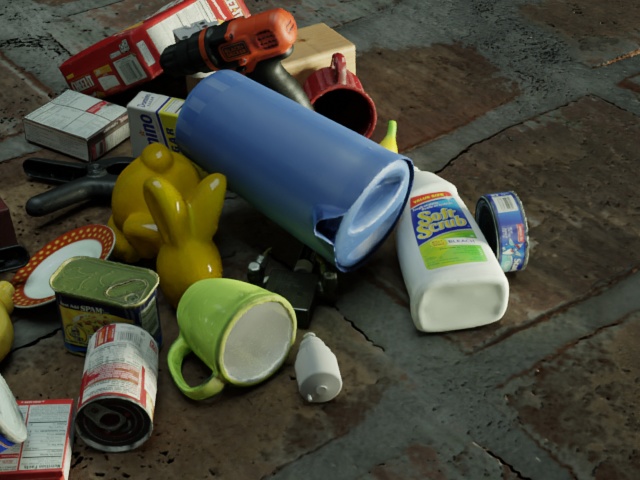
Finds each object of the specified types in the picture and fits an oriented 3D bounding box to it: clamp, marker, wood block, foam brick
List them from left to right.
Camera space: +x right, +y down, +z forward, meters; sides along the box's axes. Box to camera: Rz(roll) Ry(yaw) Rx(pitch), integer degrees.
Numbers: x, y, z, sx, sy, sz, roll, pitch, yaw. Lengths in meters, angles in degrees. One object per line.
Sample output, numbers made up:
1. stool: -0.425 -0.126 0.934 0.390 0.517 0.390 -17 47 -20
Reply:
1. clamp: -0.416 0.044 1.059 0.210 0.036 0.164 -9 9 12
2. foam brick: -0.359 -0.008 1.146 0.051 0.078 0.053 -22 41 -24
3. clamp: -0.268 -0.065 1.254 0.171 0.039 0.120 -4 37 -5
4. wood block: -0.063 -0.208 1.402 0.205 0.090 0.091 -20 40 -23
5. marker: -0.008 0.001 1.177 0.020 0.020 0.121 7 37 9

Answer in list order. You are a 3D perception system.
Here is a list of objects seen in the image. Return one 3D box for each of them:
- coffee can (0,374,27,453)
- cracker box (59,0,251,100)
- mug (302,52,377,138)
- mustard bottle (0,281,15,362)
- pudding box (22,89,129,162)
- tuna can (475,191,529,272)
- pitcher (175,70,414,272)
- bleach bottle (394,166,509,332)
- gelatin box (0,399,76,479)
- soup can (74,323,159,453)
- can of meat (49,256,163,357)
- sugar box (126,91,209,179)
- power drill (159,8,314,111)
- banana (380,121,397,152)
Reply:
1. coffee can: -0.328 0.156 0.871 0.140 0.102 0.103 -31 43 -7
2. cracker box: -0.223 -0.270 1.445 0.164 0.072 0.213 -12 23 44
3. mug: 0.019 -0.179 1.344 0.093 0.117 0.081 -3 32 -6
4. mustard bottle: -0.348 0.102 1.014 0.096 0.058 0.191 6 37 18
5. pudding box: -0.309 -0.147 1.366 0.114 0.039 0.089 18 42 26
6. tuna can: 0.192 -0.008 1.132 0.033 0.086 0.086 -7 37 -7
7. pitcher: -0.026 -0.083 1.127 0.243 0.149 0.145 33 78 23
8. bleach bottle: 0.119 -0.005 1.151 0.102 0.068 0.251 -6 35 -8
9. gelatin box: -0.254 0.180 0.932 0.073 0.030 0.089 -2 38 -4
10. soup can: -0.182 0.131 0.965 0.068 0.068 0.102 -2 36 -3
11. can of meat: -0.204 0.071 1.033 0.102 0.084 0.057 11 38 15
12. sugar box: -0.142 -0.115 1.276 0.176 0.093 0.048 11 39 16
13. power drill: -0.081 -0.174 1.265 0.185 0.187 0.057 -9 37 32
14. banana: 0.017 -0.075 1.251 0.197 0.037 0.070 -23 75 -20
